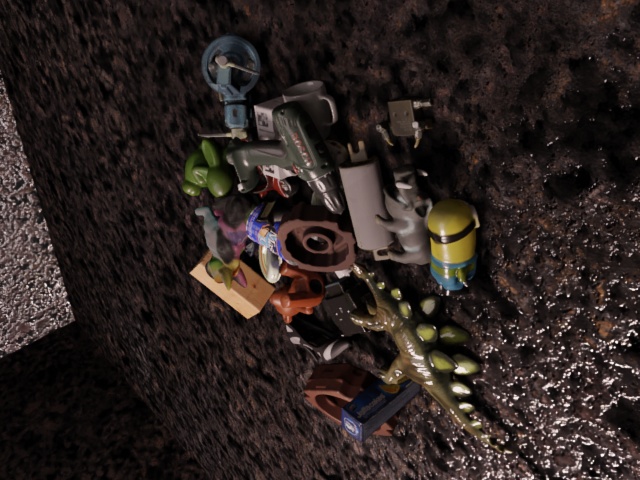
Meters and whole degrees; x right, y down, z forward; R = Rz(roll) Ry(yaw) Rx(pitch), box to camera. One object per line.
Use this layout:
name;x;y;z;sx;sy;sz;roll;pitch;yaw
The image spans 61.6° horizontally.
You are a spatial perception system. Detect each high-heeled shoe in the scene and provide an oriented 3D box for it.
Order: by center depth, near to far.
high-heeled shoe;-0.007;0.230;1.347;0.145;0.086;0.248;58;147;5

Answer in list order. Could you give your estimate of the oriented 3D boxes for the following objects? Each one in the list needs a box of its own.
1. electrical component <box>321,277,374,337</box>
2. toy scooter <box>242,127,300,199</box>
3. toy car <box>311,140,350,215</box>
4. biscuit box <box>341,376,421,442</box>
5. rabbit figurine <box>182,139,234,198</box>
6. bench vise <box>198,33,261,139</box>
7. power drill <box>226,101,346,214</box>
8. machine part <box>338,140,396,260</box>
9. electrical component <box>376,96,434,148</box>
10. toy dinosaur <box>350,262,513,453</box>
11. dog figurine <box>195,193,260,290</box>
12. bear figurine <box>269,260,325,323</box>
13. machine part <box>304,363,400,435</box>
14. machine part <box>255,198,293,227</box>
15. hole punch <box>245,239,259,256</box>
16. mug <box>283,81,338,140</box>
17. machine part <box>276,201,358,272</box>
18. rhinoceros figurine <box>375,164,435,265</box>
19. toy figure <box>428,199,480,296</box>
electrical component;0.068;0.150;1.225;0.115;0.058;0.134;-28;93;52
toy scooter;-0.130;-0.162;1.232;0.184;0.075;0.135;55;145;-1
toy car;0.022;-0.108;1.101;0.074;0.056;0.201;33;136;31
biscuit box;0.135;0.342;1.155;0.059;0.203;0.062;29;133;38
rabbit figurine;-0.256;-0.170;1.342;0.170;0.121;0.159;38;119;49
bench vise;-0.183;-0.317;1.092;0.241;0.129;0.223;-112;31;-82
power drill;-0.071;-0.141;1.039;0.207;0.086;0.231;-2;120;37
machine part;0.091;-0.071;1.028;0.079;0.079;0.243;9;122;47
electrical component;0.143;-0.199;0.903;0.102;0.045;0.078;16;127;44
toy dinosaur;0.209;0.233;1.081;0.471;0.105;0.198;56;141;-2
dog figurine;-0.212;0.011;1.325;0.192;0.108;0.219;-17;85;24
bear figurine;-0.077;0.133;1.334;0.196;0.132;0.120;-27;59;50
machine part;0.080;0.378;1.287;0.201;0.087;0.201;44;145;-20
machine part;-0.073;-0.062;1.197;0.139;0.084;0.039;0;130;19
hole punch;-0.214;-0.023;1.431;0.142;0.092;0.115;45;110;25
mug;-0.009;-0.243;1.036;0.110;0.081;0.107;11;132;34
machine part;-0.002;-0.003;1.116;0.179;0.056;0.179;8;139;7
rhinoceros figurine;0.162;-0.042;0.967;0.112;0.073;0.190;8;121;48
toy figure;0.227;0.015;0.917;0.082;0.089;0.179;18;125;32
